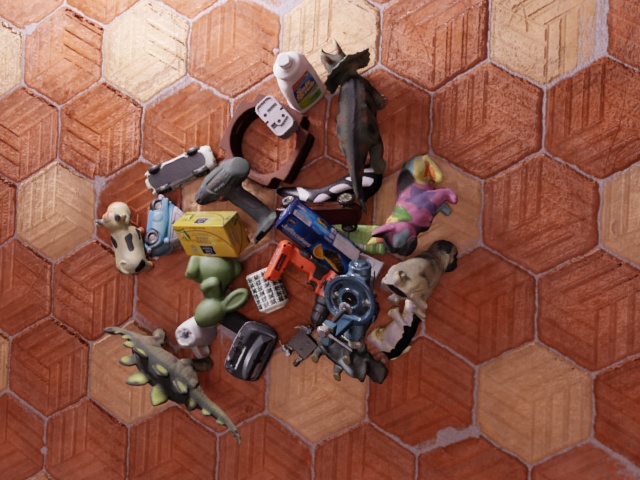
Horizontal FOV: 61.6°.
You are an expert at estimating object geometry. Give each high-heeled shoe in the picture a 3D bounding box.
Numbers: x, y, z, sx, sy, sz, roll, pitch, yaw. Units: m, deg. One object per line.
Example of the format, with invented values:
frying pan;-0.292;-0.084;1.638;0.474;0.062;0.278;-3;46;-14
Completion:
high-heeled shoe;0.023;-0.143;1.310;0.249;0.086;0.145;15;84;11

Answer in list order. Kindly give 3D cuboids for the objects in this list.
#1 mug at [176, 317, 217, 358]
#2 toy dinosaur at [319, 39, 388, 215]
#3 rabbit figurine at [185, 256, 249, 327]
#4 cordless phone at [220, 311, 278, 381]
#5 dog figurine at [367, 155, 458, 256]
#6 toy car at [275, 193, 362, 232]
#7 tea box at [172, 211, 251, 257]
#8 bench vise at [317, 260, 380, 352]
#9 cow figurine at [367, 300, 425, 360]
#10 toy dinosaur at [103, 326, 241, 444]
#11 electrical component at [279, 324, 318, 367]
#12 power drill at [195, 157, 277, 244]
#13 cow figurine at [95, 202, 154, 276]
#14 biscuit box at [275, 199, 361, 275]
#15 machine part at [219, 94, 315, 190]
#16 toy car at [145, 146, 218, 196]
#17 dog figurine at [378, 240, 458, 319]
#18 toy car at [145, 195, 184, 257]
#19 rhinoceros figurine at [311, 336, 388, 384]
mug;-0.317;0.247;1.356;0.081;0.107;0.109;-15;84;13
toy dinosaur;0.081;-0.277;1.215;0.131;0.192;0.405;-15;63;20
rabbit figurine;-0.258;0.134;1.345;0.159;0.121;0.170;7;78;-8
cordless phone;-0.211;0.258;1.359;0.184;0.088;0.146;28;96;22
dog figurine;0.191;-0.070;1.218;0.219;0.108;0.191;-30;79;-12
toy car;-0.003;-0.063;1.246;0.202;0.053;0.089;-1;130;16
tea box;-0.268;-0.015;1.326;0.170;0.068;0.098;-1;124;32
bench vise;0.055;0.166;1.168;0.129;0.240;0.223;24;119;18
cow figurine;0.199;0.202;1.267;0.098;0.068;0.167;45;98;9
toy dinosaur;-0.360;0.339;1.319;0.472;0.198;0.105;29;98;13
electrical component;-0.050;0.256;1.331;0.102;0.045;0.078;-41;80;8
power drill;-0.201;-0.091;1.329;0.207;0.086;0.232;49;140;0
cow figurine;-0.509;-0.003;1.391;0.086;0.127;0.194;-14;89;8
biscuit box;-0.003;-0.004;1.221;0.202;0.059;0.063;38;129;-15
machine part;-0.130;-0.242;1.336;0.202;0.087;0.201;28;95;9
toy car;-0.364;-0.181;1.401;0.202;0.056;0.073;-23;91;12
dog figurine;0.230;0.056;1.193;0.121;0.172;0.190;30;76;20
toy car;-0.392;-0.030;1.388;0.103;0.109;0.161;9;79;-11
rhinoceros figurine;0.071;0.282;1.279;0.191;0.112;0.073;27;114;24
